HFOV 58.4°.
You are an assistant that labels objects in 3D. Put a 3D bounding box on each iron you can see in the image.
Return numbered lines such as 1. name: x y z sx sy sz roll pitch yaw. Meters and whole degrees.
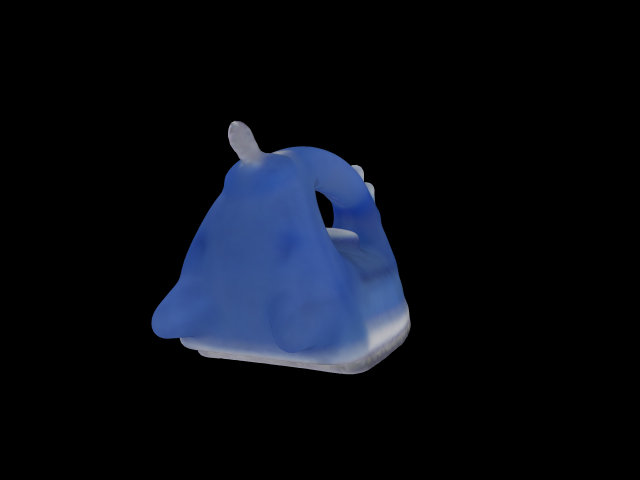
1. iron: 0.004 0.001 0.400 0.118 0.141 0.259 2 5 24
